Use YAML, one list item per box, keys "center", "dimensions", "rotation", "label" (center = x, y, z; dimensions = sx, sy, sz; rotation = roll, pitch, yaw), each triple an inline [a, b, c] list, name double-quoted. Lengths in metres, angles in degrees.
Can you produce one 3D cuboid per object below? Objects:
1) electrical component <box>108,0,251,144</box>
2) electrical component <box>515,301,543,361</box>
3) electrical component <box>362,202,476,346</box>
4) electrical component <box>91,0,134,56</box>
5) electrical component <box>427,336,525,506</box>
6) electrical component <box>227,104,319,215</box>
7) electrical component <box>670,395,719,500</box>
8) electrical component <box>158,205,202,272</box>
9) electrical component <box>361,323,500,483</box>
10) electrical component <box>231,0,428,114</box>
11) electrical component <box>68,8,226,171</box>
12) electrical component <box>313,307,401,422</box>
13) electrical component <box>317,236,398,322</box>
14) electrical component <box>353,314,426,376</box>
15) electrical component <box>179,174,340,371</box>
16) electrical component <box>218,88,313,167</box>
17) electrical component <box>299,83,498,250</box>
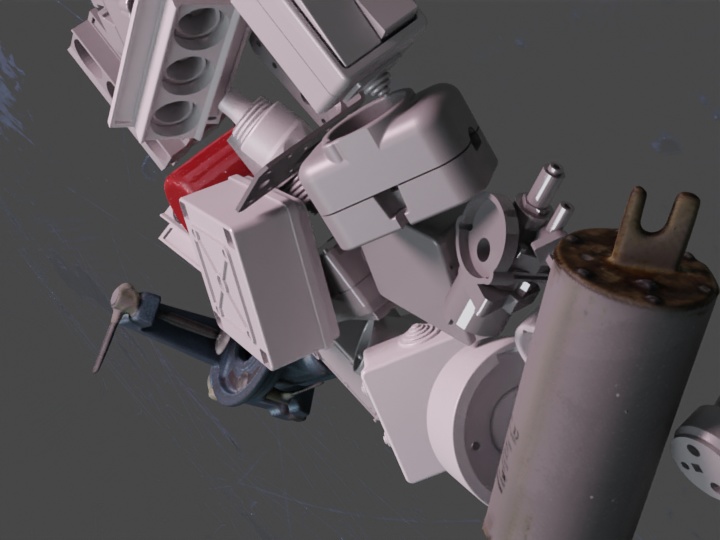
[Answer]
- center: [-0.121, -0.148, 0.710]
  dimensions: [0.063, 0.079, 0.121]
  rotation: [67, 148, 29]
  label: "electrical component"
- center: [0.119, 0.036, 0.596]
  dimensions: [0.055, 0.047, 0.055]
  rotation: [42, 158, 22]
  label: "electrical component"
- center: [0.045, -0.014, 0.663]
  dimensions: [0.100, 0.048, 0.099]
  rotation: [30, 151, 44]
  label: "electrical component"
- center: [-0.153, -0.192, 0.767]
  dimensions: [0.059, 0.054, 0.095]
  rotation: [32, 152, 41]
  label: "electrical component"
- center: [0.093, 0.092, 0.666]
  dimensions: [0.108, 0.108, 0.060]
  rotation: [56, 165, -14]
  label: "electrical component"
- center: [-0.054, -0.074, 0.775]
  dimensions: [0.081, 0.043, 0.043]
  rotation: [52, 159, -4]
  label: "electrical component"
- center: [0.184, 0.079, 0.521]
  dimensions: [0.045, 0.055, 0.045]
  rotation: [42, 158, 22]
  label: "electrical component"
- center: [-0.110, -0.027, 0.940]
  dimensions: [0.121, 0.078, 0.063]
  rotation: [34, 175, 38]
  label: "electrical component"
- center: [0.056, 0.082, 0.726]
  dimensions: [0.048, 0.100, 0.099]
  rotation: [-98, -14, -73]
  label: "electrical component"
- center: [-0.012, -0.132, 0.563]
  dimensions: [0.096, 0.062, 0.061]
  rotation: [52, 159, -3]
  label: "electrical component"
- center: [-0.167, -0.150, 0.854]
  dimensions: [0.121, 0.063, 0.079]
  rotation: [52, 159, -4]
  label: "electrical component"
- center: [0.007, 0.060, 0.848]
  dimensions: [0.096, 0.061, 0.061]
  rotation: [46, 159, 13]
  label: "electrical component"
- center: [0.000, 0.000, 0.761]
  dimensions: [0.061, 0.062, 0.096]
  rotation: [53, 159, -6]
  label: "electrical component"
- center: [0.038, 0.058, 0.786]
  dimensions: [0.077, 0.044, 0.079]
  rotation: [19, -157, -8]
  label: "electrical component"
- center: [-0.071, -0.001, 0.745]
  dimensions: [0.109, 0.056, 0.108]
  rotation: [28, 137, 58]
  label: "electrical component"
- center: [-0.067, -0.097, 0.729]
  dimensions: [0.062, 0.043, 0.043]
  rotation: [38, 160, -3]
  label: "electrical component"
- center: [0.018, -0.059, 0.585]
  dimensions: [0.095, 0.053, 0.059]
  rotation: [-22, 110, 29]
  label: "electrical component"
